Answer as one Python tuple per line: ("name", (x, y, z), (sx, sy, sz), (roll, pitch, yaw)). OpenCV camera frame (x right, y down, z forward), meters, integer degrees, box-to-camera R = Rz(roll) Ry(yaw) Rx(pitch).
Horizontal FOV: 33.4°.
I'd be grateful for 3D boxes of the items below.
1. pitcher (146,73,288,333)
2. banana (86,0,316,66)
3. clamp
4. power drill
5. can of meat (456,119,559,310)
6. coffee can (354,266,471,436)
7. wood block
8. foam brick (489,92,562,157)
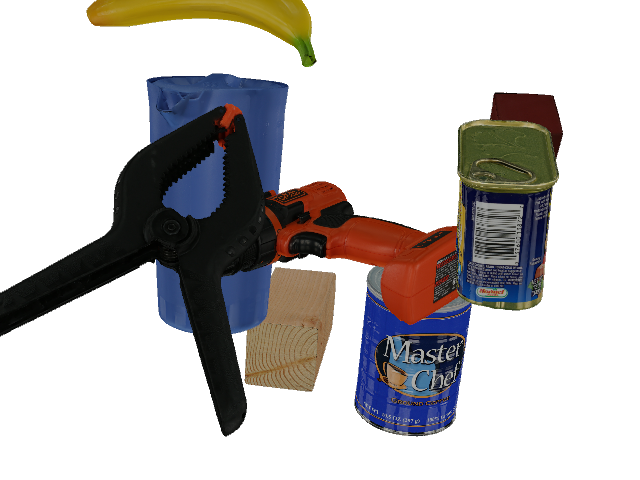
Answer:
("pitcher", (-0.096, -0.040, 1.038), (0.149, 0.243, 0.145), (-2, 14, -17))
("banana", (-0.088, -0.186, 0.851), (0.198, 0.069, 0.037), (12, -41, 16))
("clamp", (-0.083, 0.009, 0.648), (0.164, 0.209, 0.036), (27, -28, 6))
("power drill", (0.010, 0.007, 0.832), (0.188, 0.057, 0.184), (18, 28, 33))
("can of meat", (0.111, -0.017, 0.653), (0.057, 0.084, 0.102), (3, 27, 6))
("coffee can", (0.090, 0.103, 1.036), (0.103, 0.140, 0.103), (4, 23, -2))
("wood block", (-0.037, 0.114, 1.431), (0.091, 0.090, 0.206), (6, 19, 5))
("foam brick", (0.171, -0.080, 0.911), (0.053, 0.051, 0.078), (1, -43, -1))
